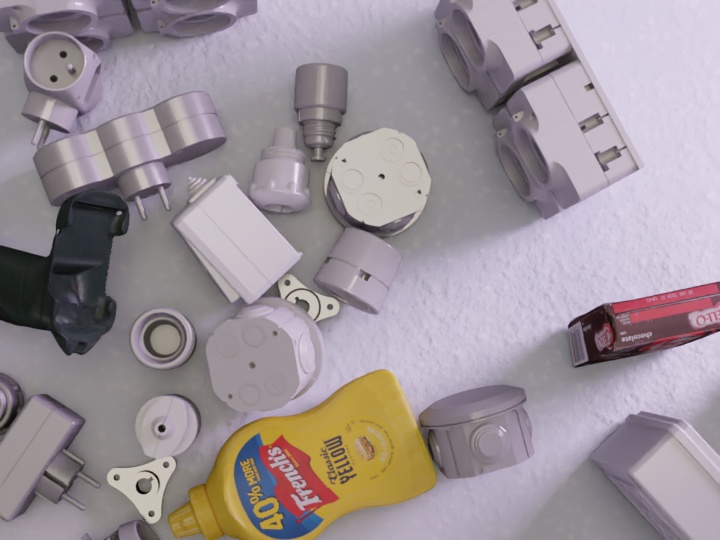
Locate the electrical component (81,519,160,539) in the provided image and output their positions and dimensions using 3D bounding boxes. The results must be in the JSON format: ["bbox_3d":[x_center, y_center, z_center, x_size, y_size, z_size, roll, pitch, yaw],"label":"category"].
[{"bbox_3d":[-0.172,0.213,0.776,0.055,0.048,0.066,-35,88,1],"label":"electrical component"}]

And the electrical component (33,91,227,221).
[{"bbox_3d":[-0.164,-0.074,0.798,0.138,0.052,0.073,-22,87,-6],"label":"electrical component"}]

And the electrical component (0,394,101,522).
[{"bbox_3d":[-0.224,0.144,0.776,0.076,0.047,0.083,33,83,-1],"label":"electrical component"}]

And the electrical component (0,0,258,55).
[{"bbox_3d":[-0.171,-0.208,0.783,0.186,0.105,0.060,-11,86,-6],"label":"electrical component"}]

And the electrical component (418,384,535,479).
[{"bbox_3d":[0.087,0.117,0.789,0.080,0.080,0.051,-15,92,-6],"label":"electrical component"}]

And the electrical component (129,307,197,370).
[{"bbox_3d":[-0.143,0.051,0.787,0.045,0.055,0.045,0,85,-5],"label":"electrical component"}]

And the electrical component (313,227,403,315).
[{"bbox_3d":[0.000,0.000,0.805,0.055,0.055,0.047,28,80,-2],"label":"electrical component"}]

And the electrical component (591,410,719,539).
[{"bbox_3d":[0.234,0.161,0.782,0.056,0.108,0.108,-43,89,-4],"label":"electrical component"}]

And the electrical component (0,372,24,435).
[{"bbox_3d":[-0.270,0.097,0.769,0.048,0.062,0.048,0,85,-5],"label":"electrical component"}]

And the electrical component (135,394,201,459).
[{"bbox_3d":[-0.138,0.111,0.769,0.043,0.081,0.043,0,85,-5],"label":"electrical component"}]

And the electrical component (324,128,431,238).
[{"bbox_3d":[0.014,-0.066,0.813,0.080,0.051,0.080,0,85,-5],"label":"electrical component"}]

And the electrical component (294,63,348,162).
[{"bbox_3d":[-0.030,-0.122,0.820,0.040,0.040,0.078,3,85,-4],"label":"electrical component"}]

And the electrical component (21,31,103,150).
[{"bbox_3d":[-0.223,-0.126,0.786,0.043,0.077,0.079,20,83,-3],"label":"electrical component"}]

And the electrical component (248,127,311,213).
[{"bbox_3d":[-0.059,-0.076,0.812,0.048,0.048,0.062,5,78,-4],"label":"electrical component"}]

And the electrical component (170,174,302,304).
[{"bbox_3d":[-0.099,-0.025,0.786,0.061,0.062,0.096,-44,101,-7],"label":"electrical component"}]

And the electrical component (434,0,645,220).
[{"bbox_3d":[0.124,-0.135,0.801,0.060,0.105,0.186,-28,87,-7],"label":"electrical component"}]

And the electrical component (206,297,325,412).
[{"bbox_3d":[-0.070,0.063,0.784,0.080,0.051,0.080,3,101,14],"label":"electrical component"}]
